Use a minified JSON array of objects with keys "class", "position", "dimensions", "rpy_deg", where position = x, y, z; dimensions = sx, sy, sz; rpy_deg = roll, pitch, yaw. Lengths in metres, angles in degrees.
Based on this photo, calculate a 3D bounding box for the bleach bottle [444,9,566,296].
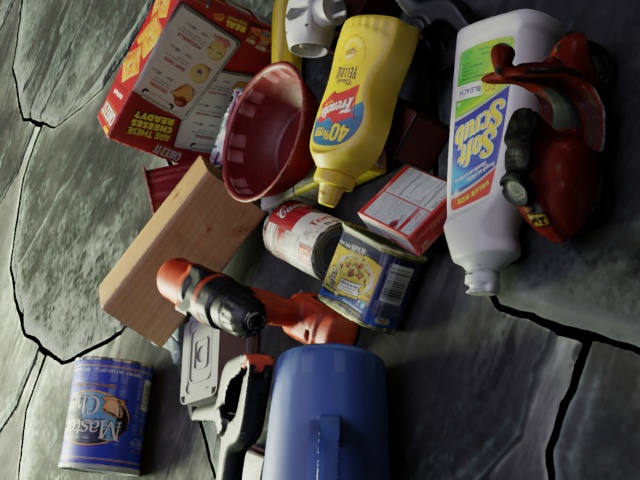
[{"class":"bleach bottle","position":[0.163,-0.075,0.968],"dimensions":[0.103,0.068,0.251],"rpy_deg":[-7,73,49]}]

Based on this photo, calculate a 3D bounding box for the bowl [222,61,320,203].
[{"class":"bowl","position":[-0.044,-0.112,1.178],"dimensions":[0.162,0.055,0.162],"rpy_deg":[-28,54,47]}]

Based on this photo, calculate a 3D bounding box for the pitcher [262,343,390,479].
[{"class":"pitcher","position":[0.007,0.220,0.986],"dimensions":[0.149,0.144,0.243],"rpy_deg":[-21,57,42]}]

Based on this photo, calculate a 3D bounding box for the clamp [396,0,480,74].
[{"class":"clamp","position":[0.107,-0.226,1.100],"dimensions":[0.172,0.039,0.120],"rpy_deg":[12,110,45]}]

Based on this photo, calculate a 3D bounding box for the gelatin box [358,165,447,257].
[{"class":"gelatin box","position":[0.092,-0.030,1.043],"dimensions":[0.073,0.030,0.089],"rpy_deg":[-45,36,-12]}]

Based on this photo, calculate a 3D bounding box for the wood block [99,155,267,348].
[{"class":"wood block","position":[-0.167,0.013,1.280],"dimensions":[0.206,0.090,0.091],"rpy_deg":[-52,20,6]}]

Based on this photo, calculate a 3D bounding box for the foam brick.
[{"class":"foam brick","position":[0.085,-0.112,1.090],"dimensions":[0.078,0.052,0.051],"rpy_deg":[44,111,51]}]

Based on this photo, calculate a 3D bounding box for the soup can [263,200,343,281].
[{"class":"soup can","position":[-0.008,0.001,1.150],"dimensions":[0.102,0.068,0.068],"rpy_deg":[26,97,53]}]

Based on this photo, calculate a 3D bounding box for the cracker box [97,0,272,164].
[{"class":"cracker box","position":[-0.161,-0.207,1.356],"dimensions":[0.214,0.164,0.072],"rpy_deg":[-59,36,17]}]

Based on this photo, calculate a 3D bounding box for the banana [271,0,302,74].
[{"class":"banana","position":[-0.045,-0.218,1.296],"dimensions":[0.037,0.069,0.198],"rpy_deg":[-4,80,19]}]

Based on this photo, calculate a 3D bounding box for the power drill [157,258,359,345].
[{"class":"power drill","position":[-0.054,0.072,1.081],"dimensions":[0.185,0.187,0.057],"rpy_deg":[24,93,55]}]

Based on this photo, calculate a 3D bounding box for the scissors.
[{"class":"scissors","position":[-0.191,0.151,1.369],"dimensions":[0.096,0.016,0.202],"rpy_deg":[-35,50,41]}]

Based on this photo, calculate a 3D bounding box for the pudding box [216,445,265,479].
[{"class":"pudding box","position":[-0.079,0.281,1.152],"dimensions":[0.090,0.039,0.113],"rpy_deg":[6,82,55]}]

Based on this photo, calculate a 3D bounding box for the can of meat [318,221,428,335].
[{"class":"can of meat","position":[0.050,0.038,1.070],"dimensions":[0.102,0.057,0.084],"rpy_deg":[31,102,53]}]

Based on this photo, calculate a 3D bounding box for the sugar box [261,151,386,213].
[{"class":"sugar box","position":[0.002,-0.094,1.197],"dimensions":[0.177,0.048,0.093],"rpy_deg":[-24,57,50]}]

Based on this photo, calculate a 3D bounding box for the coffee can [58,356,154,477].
[{"class":"coffee can","position":[-0.274,0.228,1.372],"dimensions":[0.103,0.102,0.140],"rpy_deg":[-14,65,49]}]

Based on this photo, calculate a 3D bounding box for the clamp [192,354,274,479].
[{"class":"clamp","position":[-0.088,0.197,1.095],"dimensions":[0.210,0.036,0.164],"rpy_deg":[118,147,-45]}]

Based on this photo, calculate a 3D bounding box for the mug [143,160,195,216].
[{"class":"mug","position":[-0.176,-0.052,1.368],"dimensions":[0.117,0.081,0.093],"rpy_deg":[97,159,-69]}]

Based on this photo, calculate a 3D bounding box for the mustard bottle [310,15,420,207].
[{"class":"mustard bottle","position":[0.035,-0.126,1.065],"dimensions":[0.096,0.058,0.191],"rpy_deg":[14,87,54]}]
